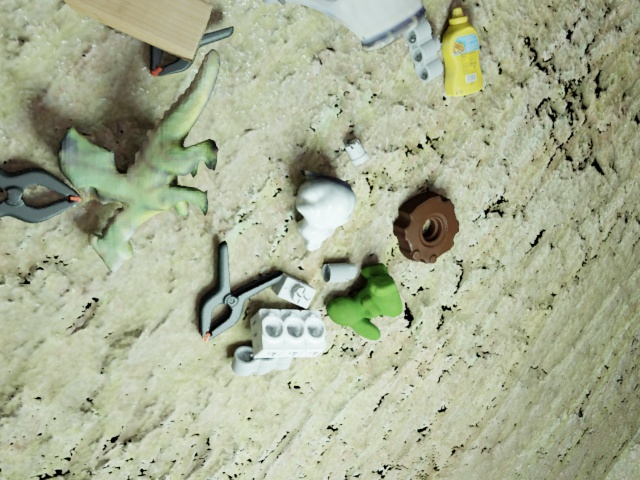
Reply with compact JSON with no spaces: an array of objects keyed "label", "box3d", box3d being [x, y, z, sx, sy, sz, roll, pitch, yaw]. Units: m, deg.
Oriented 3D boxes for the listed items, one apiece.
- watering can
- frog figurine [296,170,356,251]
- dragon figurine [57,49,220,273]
[{"label":"watering can","box3d":[0.076,-0.482,1.029,0.348,0.105,0.221,-32,115,-3]},{"label":"frog figurine","box3d":[0.003,-0.055,1.089,0.136,0.123,0.160,22,81,-50]},{"label":"dragon figurine","box3d":[-0.312,-0.134,0.878,0.243,0.124,0.404,1,112,-28]}]
